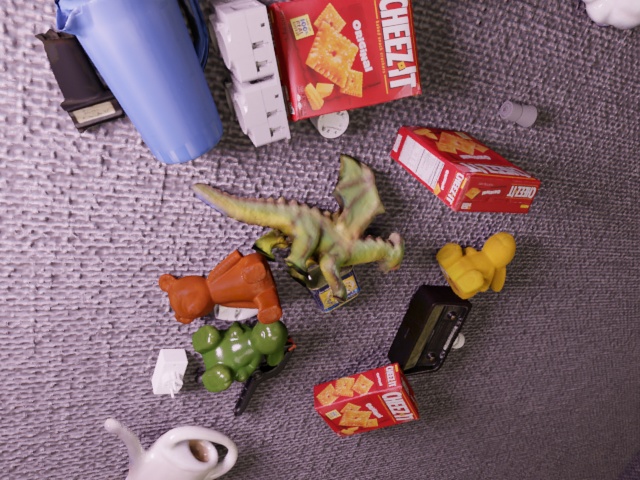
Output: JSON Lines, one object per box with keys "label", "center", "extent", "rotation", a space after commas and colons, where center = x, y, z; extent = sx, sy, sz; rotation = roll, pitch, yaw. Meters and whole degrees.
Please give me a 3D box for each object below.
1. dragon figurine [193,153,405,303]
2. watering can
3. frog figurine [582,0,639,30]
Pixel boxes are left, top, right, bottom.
{"label": "dragon figurine", "center": [0.003, -0.047, 0.927], "extent": [0.406, 0.122, 0.245], "rotation": [41, 76, -22]}
{"label": "watering can", "center": [-0.335, 0.463, 1.071], "extent": [0.343, 0.106, 0.223], "rotation": [31, 104, -39]}
{"label": "frog figurine", "center": [0.533, -0.452, 0.910], "extent": [0.135, 0.125, 0.158], "rotation": [-40, 145, 28]}
